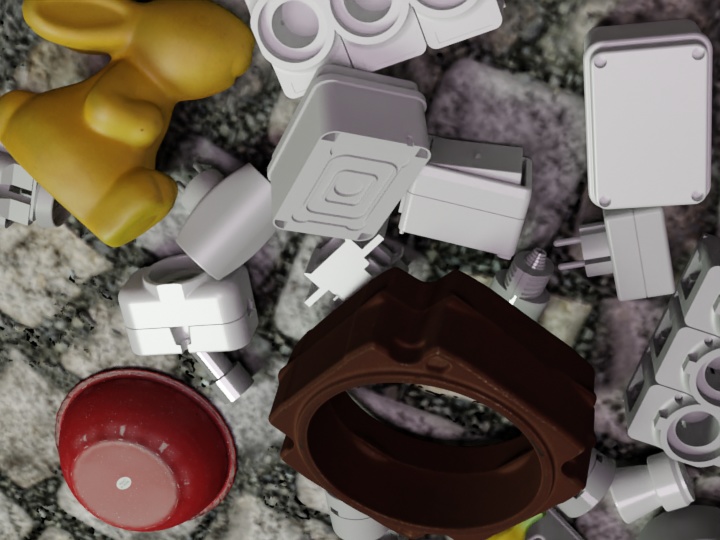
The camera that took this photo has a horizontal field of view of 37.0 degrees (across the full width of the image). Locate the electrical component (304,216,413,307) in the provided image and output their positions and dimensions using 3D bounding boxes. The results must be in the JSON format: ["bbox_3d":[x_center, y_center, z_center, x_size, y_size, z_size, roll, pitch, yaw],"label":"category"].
[{"bbox_3d":[0.000,0.000,0.792,0.064,0.042,0.081,42,116,-13],"label":"electrical component"}]

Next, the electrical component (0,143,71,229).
[{"bbox_3d":[-0.242,-0.064,0.792,0.057,0.058,0.078,18,118,3],"label":"electrical component"}]

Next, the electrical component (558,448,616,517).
[{"bbox_3d":[0.163,0.156,0.838,0.047,0.055,0.055,40,116,-7],"label":"electrical component"}]

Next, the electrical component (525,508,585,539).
[{"bbox_3d":[0.140,0.259,0.891,0.109,0.056,0.108,-38,105,24],"label":"electrical component"}]

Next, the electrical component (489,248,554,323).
[{"bbox_3d":[0.114,0.020,0.782,0.043,0.043,0.081,22,118,-2],"label":"electrical component"}]

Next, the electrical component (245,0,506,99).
[{"bbox_3d":[0.008,-0.179,0.690,0.150,0.061,0.089,-16,113,17],"label":"electrical component"}]

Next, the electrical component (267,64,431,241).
[{"bbox_3d":[-0.010,-0.076,0.714,0.078,0.057,0.113,8,146,-21],"label":"electrical component"}]

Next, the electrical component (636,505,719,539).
[{"bbox_3d":[0.270,0.237,0.856,0.108,0.060,0.108,4,117,8],"label":"electrical component"}]

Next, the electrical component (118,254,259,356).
[{"bbox_3d":[-0.131,0.025,0.820,0.095,0.053,0.059,-4,115,11],"label":"electrical component"}]

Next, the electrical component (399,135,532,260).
[{"bbox_3d":[0.068,-0.057,0.742,0.096,0.061,0.061,14,118,2],"label":"electrical component"}]

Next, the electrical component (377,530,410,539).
[{"bbox_3d":[0.029,0.273,0.904,0.043,0.079,0.077,-21,112,32],"label":"electrical component"}]

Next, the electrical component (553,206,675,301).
[{"bbox_3d":[0.175,-0.016,0.753,0.077,0.047,0.065,-10,115,14],"label":"electrical component"}]

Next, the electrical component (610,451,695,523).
[{"bbox_3d":[0.227,0.168,0.838,0.055,0.045,0.045,-22,111,19],"label":"electrical component"}]

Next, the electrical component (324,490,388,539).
[{"bbox_3d":[0.000,0.189,0.881,0.055,0.055,0.047,-1,120,10],"label":"electrical component"}]

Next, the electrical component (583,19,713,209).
[{"bbox_3d":[0.187,-0.100,0.703,0.078,0.057,0.113,-3,116,11],"label":"electrical component"}]

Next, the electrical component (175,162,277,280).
[{"bbox_3d":[-0.103,-0.047,0.780,0.077,0.043,0.079,-46,68,0],"label":"electrical component"}]

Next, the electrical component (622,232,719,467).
[{"bbox_3d":[0.260,0.063,0.770,0.089,0.061,0.150,18,118,0],"label":"electrical component"}]
